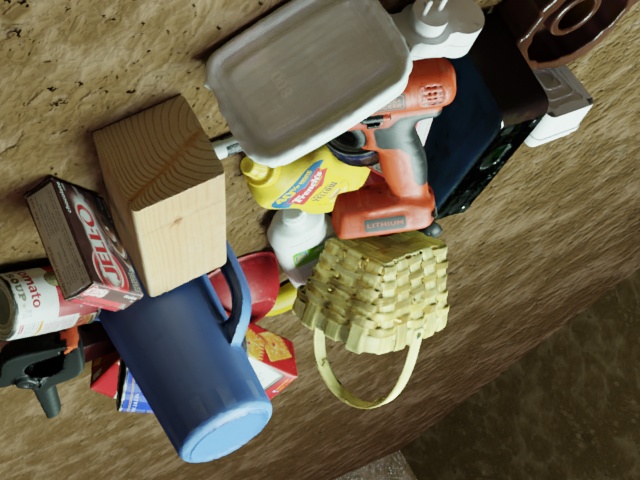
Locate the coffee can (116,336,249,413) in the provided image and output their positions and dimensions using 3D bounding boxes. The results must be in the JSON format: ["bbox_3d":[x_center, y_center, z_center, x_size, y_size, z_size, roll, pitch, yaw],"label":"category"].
[{"bbox_3d":[-0.162,0.155,1.251,0.140,0.103,0.103,7,149,-14],"label":"coffee can"}]

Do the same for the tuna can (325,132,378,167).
[{"bbox_3d":[0.042,-0.120,1.095,0.086,0.086,0.033,-33,160,6],"label":"tuna can"}]

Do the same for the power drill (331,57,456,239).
[{"bbox_3d":[0.040,-0.086,1.025,0.184,0.057,0.187,-7,135,2],"label":"power drill"}]

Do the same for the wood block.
[{"bbox_3d":[-0.147,-0.035,1.017,0.090,0.090,0.206,-25,161,-15],"label":"wood block"}]

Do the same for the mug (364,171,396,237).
[{"bbox_3d":[0.099,-0.070,1.317,0.117,0.081,0.093,-37,161,16],"label":"mug"}]

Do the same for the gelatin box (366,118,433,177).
[{"bbox_3d":[0.076,-0.113,1.137,0.030,0.073,0.089,-9,122,-48],"label":"gelatin box"}]

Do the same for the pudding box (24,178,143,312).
[{"bbox_3d":[-0.215,0.006,0.977,0.039,0.113,0.090,-31,162,11],"label":"pudding box"}]

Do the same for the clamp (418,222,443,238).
[{"bbox_3d":[0.121,-0.021,1.513,0.172,0.039,0.120,-26,-160,41],"label":"clamp"}]

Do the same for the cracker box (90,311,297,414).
[{"bbox_3d":[-0.162,0.160,1.378,0.213,0.072,0.164,29,124,-31],"label":"cracker box"}]

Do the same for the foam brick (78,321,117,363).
[{"bbox_3d":[-0.277,0.111,1.245,0.078,0.053,0.051,-21,159,-30],"label":"foam brick"}]

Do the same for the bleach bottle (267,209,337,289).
[{"bbox_3d":[-0.009,0.002,1.369,0.102,0.068,0.251,-32,159,-4],"label":"bleach bottle"}]

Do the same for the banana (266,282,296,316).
[{"bbox_3d":[-0.020,0.061,1.539,0.198,0.037,0.069,-31,162,-1],"label":"banana"}]

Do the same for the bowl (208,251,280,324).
[{"bbox_3d":[-0.112,0.082,1.425,0.162,0.055,0.162,-28,162,-10],"label":"bowl"}]

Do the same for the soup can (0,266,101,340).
[{"bbox_3d":[-0.283,0.061,1.085,0.102,0.068,0.069,-10,152,-46],"label":"soup can"}]

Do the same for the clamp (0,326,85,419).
[{"bbox_3d":[-0.333,0.146,1.181,0.164,0.036,0.210,11,146,-32],"label":"clamp"}]

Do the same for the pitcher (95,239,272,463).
[{"bbox_3d":[-0.143,0.102,1.133,0.144,0.243,0.149,-20,152,-26],"label":"pitcher"}]

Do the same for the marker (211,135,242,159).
[{"bbox_3d":[-0.058,-0.108,1.076,0.121,0.020,0.020,-24,160,-21],"label":"marker"}]

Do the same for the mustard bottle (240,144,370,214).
[{"bbox_3d":[-0.025,-0.073,1.156,0.096,0.058,0.191,-42,158,23],"label":"mustard bottle"}]
